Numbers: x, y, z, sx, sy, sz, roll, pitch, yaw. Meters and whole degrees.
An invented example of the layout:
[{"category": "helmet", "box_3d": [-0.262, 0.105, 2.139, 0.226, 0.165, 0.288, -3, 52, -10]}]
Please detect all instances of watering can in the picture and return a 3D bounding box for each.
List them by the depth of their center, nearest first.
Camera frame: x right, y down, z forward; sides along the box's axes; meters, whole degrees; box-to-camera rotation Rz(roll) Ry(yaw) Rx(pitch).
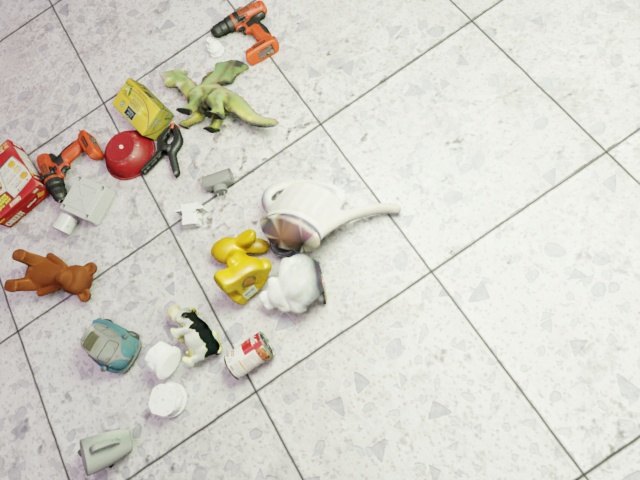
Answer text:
[{"category": "watering can", "box_3d": [0.004, -0.063, 1.243, 0.348, 0.101, 0.229, 14, 45, 19]}]

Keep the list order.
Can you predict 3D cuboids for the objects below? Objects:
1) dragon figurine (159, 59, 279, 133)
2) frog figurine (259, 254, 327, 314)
[{"category": "dragon figurine", "box_3d": [-0.278, -0.425, 1.458, 0.411, 0.120, 0.247, 9, 66, 15]}, {"category": "frog figurine", "box_3d": [-0.069, 0.107, 1.216, 0.159, 0.122, 0.137, -13, 89, -3]}]
